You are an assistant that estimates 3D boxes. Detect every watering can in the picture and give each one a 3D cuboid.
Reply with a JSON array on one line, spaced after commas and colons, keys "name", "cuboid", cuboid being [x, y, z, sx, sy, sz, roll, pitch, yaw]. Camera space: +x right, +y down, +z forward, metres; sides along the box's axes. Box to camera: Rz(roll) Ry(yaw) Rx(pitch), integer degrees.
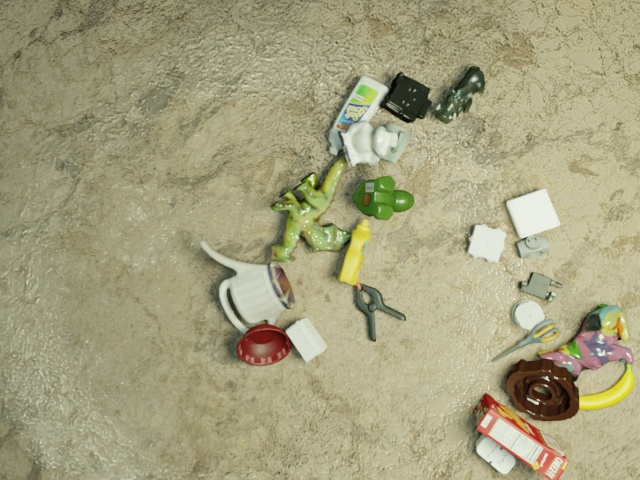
[{"name": "watering can", "cuboid": [-0.210, 0.127, 1.545, 0.223, 0.346, 0.105, -23, 7, 11]}]

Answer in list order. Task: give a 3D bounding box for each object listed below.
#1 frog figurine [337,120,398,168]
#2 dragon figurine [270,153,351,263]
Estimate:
[{"name": "frog figurine", "cuboid": [0.147, -0.285, 1.494, 0.159, 0.139, 0.121, -17, -16, 12]}, {"name": "dragon figurine", "cuboid": [0.005, -0.078, 1.556, 0.411, 0.242, 0.122, -34, 5, -2]}]
